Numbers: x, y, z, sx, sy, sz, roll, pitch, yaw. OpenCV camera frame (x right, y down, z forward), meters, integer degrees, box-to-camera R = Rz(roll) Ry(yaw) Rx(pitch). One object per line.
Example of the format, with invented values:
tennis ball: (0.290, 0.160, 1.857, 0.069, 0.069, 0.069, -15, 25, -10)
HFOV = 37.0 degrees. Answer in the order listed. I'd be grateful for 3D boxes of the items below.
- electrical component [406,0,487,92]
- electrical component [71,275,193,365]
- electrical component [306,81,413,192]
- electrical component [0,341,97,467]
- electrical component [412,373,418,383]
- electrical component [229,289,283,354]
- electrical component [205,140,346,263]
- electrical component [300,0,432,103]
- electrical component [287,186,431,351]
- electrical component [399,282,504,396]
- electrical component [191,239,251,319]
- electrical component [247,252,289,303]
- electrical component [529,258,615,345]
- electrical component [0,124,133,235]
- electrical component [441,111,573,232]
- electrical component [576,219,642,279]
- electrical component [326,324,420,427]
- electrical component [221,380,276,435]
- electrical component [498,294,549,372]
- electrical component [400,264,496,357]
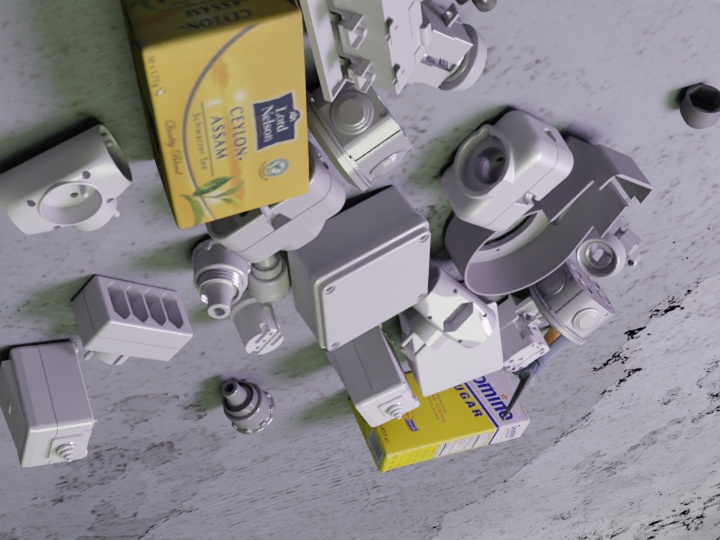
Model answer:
electrical component: (0.053, -0.150, 0.735, 0.055, 0.048, 0.066, 14, 133, -35)
electrical component: (-0.194, 0.051, 0.867, 0.083, 0.047, 0.076, 15, 131, -46)
electrical component: (-0.003, -0.099, 0.742, 0.051, 0.080, 0.080, -34, 148, 6)
electrical component: (-0.256, 0.115, 0.873, 0.061, 0.096, 0.061, -5, 144, -29)
electrical component: (0.085, 0.095, 1.125, 0.055, 0.045, 0.045, -12, 147, -20)
electrical component: (-0.090, 0.045, 0.929, 0.040, 0.046, 0.040, -18, 148, -12)
electrical component: (-0.063, -0.051, 0.796, 0.095, 0.053, 0.059, -32, 148, 13)
electrical component: (0.002, -0.165, 0.648, 0.078, 0.063, 0.121, -58, 158, -23)
electrical component: (0.000, 0.000, 0.898, 0.109, 0.056, 0.108, -29, 151, -16)
electrical component: (0.088, 0.065, 1.055, 0.100, 0.048, 0.099, -19, 128, -9)
electrical component: (-0.109, 0.009, 0.842, 0.048, 0.062, 0.048, -2, 138, -2)
electrical component: (-0.076, -0.001, 0.881, 0.035, 0.035, 0.061, -17, 145, -12)
electrical component: (0.213, 0.031, 1.084, 0.051, 0.080, 0.080, -43, 144, 20)
electrical component: (-0.189, -0.051, 0.720, 0.077, 0.044, 0.079, -26, 149, 3)
electrical component: (0.116, -0.080, 0.873, 0.059, 0.053, 0.095, 14, 132, -46)
electrical component: (0.235, -0.021, 1.030, 0.048, 0.066, 0.055, -51, 173, 37)
electrical component: (0.013, 0.107, 1.044, 0.061, 0.096, 0.061, -25, 148, 3)
electrical component: (-0.113, 0.127, 1.042, 0.048, 0.048, 0.062, -27, 142, 5)
electrical component: (0.161, 0.067, 1.116, 0.081, 0.063, 0.042, -39, 147, 22)
electrical component: (0.071, 0.046, 0.980, 0.077, 0.043, 0.079, 38, 101, -26)
